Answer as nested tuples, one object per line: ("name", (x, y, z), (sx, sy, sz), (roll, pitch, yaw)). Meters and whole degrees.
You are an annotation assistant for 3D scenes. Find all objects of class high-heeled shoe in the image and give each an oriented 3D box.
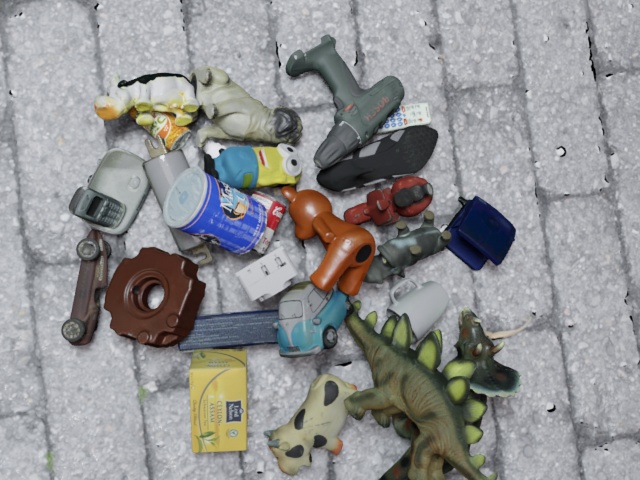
("high-heeled shoe", (0.112, -0.156, 1.038), (0.249, 0.145, 0.086), (-28, 106, -36))

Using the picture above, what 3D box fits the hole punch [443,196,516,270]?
("hole punch", (0.312, -0.015, 1.030), (0.142, 0.092, 0.116), (38, 79, 0))

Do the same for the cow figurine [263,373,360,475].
("cow figurine", (-0.017, 0.332, 0.971), (0.127, 0.085, 0.195), (29, 86, -11))

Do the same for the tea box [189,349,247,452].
("tea box", (-0.175, 0.279, 0.935), (0.098, 0.068, 0.169), (-1, 108, -6))

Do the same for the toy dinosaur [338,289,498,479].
("toy dinosaur", (0.144, 0.235, 0.900), (0.472, 0.105, 0.198), (42, 99, 34))

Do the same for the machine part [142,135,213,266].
("machine part", (-0.247, -0.070, 0.955), (0.079, 0.079, 0.243), (-23, 98, -8))

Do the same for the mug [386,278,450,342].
("mug", (0.183, 0.118, 1.012), (0.107, 0.081, 0.109), (-37, 97, -17))

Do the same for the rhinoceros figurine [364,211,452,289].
("rhinoceros figurine", (0.154, 0.020, 0.998), (0.190, 0.112, 0.073), (-25, 67, -24))

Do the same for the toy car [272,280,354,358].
("toy car", (-0.016, 0.122, 0.922), (0.162, 0.109, 0.102), (-48, 119, -45))

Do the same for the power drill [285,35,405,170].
("power drill", (0.027, -0.262, 0.987), (0.232, 0.086, 0.207), (-37, 77, -16))

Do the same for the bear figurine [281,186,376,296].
("bear figurine", (0.000, -0.006, 0.950), (0.196, 0.120, 0.132), (34, 101, 35))

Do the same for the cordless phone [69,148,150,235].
("cordless phone", (-0.360, -0.091, 0.900), (0.089, 0.184, 0.146), (25, 85, -1))

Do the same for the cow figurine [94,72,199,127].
("cow figurine", (-0.300, -0.249, 0.918), (0.167, 0.068, 0.098), (-5, 67, -27))

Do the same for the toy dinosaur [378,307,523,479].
("toy dinosaur", (0.218, 0.326, 0.947), (0.131, 0.192, 0.404), (30, 83, -3))

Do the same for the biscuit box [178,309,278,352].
("biscuit box", (-0.152, 0.162, 0.975), (0.203, 0.059, 0.062), (-3, 87, -7))

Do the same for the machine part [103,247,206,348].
("machine part", (-0.288, 0.097, 0.930), (0.179, 0.056, 0.179), (-5, 71, 15))

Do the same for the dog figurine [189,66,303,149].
("dog figurine", (-0.137, -0.246, 0.994), (0.190, 0.121, 0.172), (-4, 71, -31))

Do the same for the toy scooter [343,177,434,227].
("toy scooter", (0.136, -0.070, 0.986), (0.184, 0.135, 0.075), (-20, 88, -9))

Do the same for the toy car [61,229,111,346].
("toy car", (-0.400, 0.083, 0.934), (0.053, 0.089, 0.202), (10, 85, -4))

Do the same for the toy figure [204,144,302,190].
("toy figure", (-0.117, -0.130, 0.964), (0.180, 0.089, 0.082), (-10, 93, -23))
